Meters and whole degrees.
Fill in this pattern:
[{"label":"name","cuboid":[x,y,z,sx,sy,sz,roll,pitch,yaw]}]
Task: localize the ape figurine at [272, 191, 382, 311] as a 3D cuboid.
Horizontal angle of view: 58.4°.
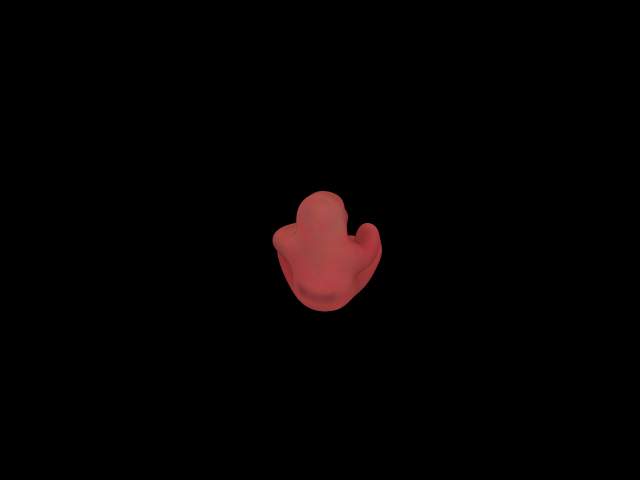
[{"label":"ape figurine","cuboid":[0.004,0.001,0.400,0.077,0.092,0.076,15,58,10]}]
